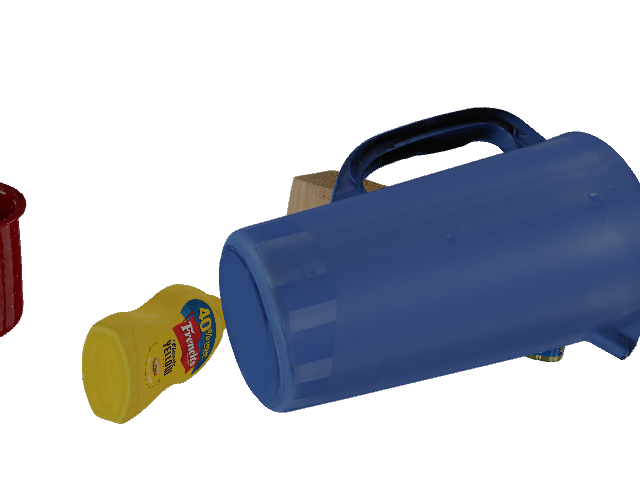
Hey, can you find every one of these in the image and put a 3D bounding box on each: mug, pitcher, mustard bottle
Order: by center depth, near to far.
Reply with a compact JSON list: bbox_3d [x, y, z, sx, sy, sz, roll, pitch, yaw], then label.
[{"bbox_3d":[0.064,0.012,0.647,0.242,0.145,0.149,-13,20,-19],"label":"pitcher"},{"bbox_3d":[-0.239,0.018,0.660,0.117,0.081,0.093,-17,32,-37],"label":"mug"},{"bbox_3d":[-0.146,0.095,1.023,0.058,0.096,0.191,10,21,27],"label":"mustard bottle"}]

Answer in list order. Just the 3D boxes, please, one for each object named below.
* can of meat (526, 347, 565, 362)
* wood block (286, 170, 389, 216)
[{"bbox_3d":[0.205,0.056,1.005,0.057,0.084,0.102,8,18,-1],"label":"can of meat"},{"bbox_3d":[0.011,0.037,1.159,0.090,0.206,0.090,19,18,27],"label":"wood block"}]
